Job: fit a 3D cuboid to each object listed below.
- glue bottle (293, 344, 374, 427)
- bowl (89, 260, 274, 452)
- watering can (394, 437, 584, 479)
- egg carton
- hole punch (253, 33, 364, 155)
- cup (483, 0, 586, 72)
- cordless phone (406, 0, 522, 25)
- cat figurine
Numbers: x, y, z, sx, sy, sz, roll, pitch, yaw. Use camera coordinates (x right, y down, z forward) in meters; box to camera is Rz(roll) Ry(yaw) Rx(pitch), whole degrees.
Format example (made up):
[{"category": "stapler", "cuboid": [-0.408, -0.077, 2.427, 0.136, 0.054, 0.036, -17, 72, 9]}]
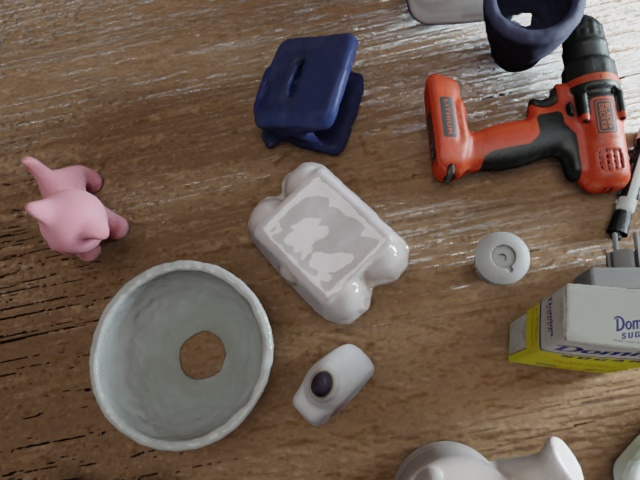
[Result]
[{"category": "glue bottle", "cuboid": [0.008, 0.118, 0.465, 0.037, 0.173, 0.078, 40, 84, 14]}, {"category": "bowl", "cuboid": [-0.119, 0.106, 0.534, 0.167, 0.075, 0.167, -2, 76, 6]}, {"category": "watering can", "cuboid": [0.108, 0.204, 0.422, 0.100, 0.194, 0.173, 35, 82, 14]}, {"category": "egg carton", "cuboid": [0.005, 0.002, 0.548, 0.107, 0.069, 0.150, -45, 76, -5]}, {"category": "hole punch", "cuboid": [-0.014, -0.150, 0.577, 0.101, 0.091, 0.109, 14, 78, 10]}, {"category": "cup", "cuboid": [0.212, -0.219, 0.567, 0.118, 0.095, 0.091, -38, 75, -4]}, {"category": "cordless phone", "cuboid": [0.153, -0.296, 0.546, 0.147, 0.185, 0.094, -7, 75, 5]}, {"category": "cat figurine", "cuboid": [-0.247, -0.031, 0.560, 0.067, 0.118, 0.127, -38, 75, -3]}]
